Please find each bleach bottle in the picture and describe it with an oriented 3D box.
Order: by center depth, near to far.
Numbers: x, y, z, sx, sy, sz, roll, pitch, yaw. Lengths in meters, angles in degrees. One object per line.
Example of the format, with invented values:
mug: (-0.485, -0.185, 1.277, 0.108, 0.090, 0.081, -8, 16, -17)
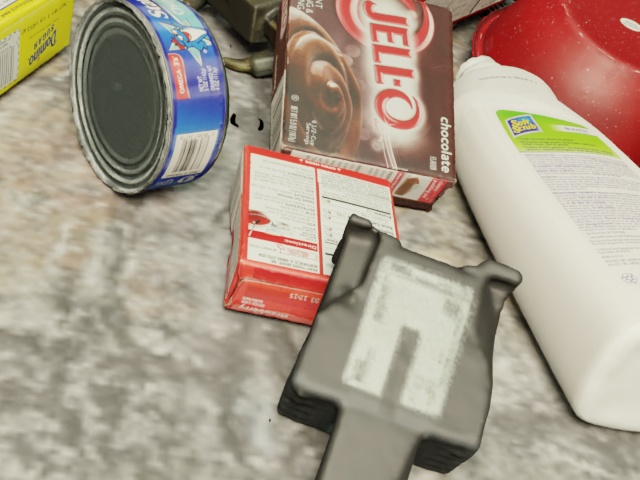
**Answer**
bleach bottle: (0.126, -0.018, 0.533, 0.102, 0.068, 0.251, 6, 36, -19)

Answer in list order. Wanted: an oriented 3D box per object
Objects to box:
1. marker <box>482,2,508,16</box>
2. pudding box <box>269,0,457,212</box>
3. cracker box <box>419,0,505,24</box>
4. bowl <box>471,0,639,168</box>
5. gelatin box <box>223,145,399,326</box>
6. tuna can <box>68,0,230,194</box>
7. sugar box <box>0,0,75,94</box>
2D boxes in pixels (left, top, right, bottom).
marker: (0.128, -0.151, 0.740, 0.020, 0.020, 0.121, 1, 41, -24)
pudding box: (0.022, -0.077, 0.546, 0.090, 0.039, 0.113, 10, 63, -13)
cracker box: (0.074, -0.227, 0.672, 0.213, 0.072, 0.164, -27, 80, -23)
bowl: (0.178, -0.112, 0.659, 0.162, 0.055, 0.162, 12, 47, -14)
gelatin box: (-0.003, 0.001, 0.474, 0.073, 0.030, 0.089, 12, 37, -12)
tuna can: (-0.077, -0.065, 0.477, 0.033, 0.086, 0.086, -12, 47, -39)
sugar box: (-0.221, -0.128, 0.527, 0.176, 0.048, 0.093, 22, 37, 9)
